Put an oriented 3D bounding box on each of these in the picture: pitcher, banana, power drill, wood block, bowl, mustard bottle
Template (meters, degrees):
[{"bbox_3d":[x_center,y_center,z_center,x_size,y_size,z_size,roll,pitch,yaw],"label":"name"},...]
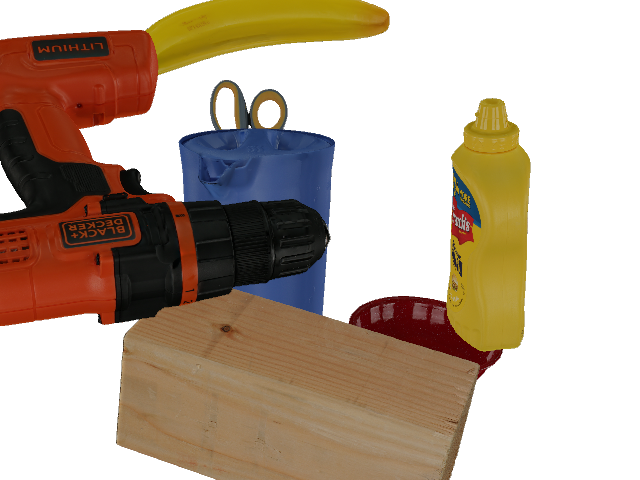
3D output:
[{"bbox_3d":[-0.050,0.022,0.948,0.149,0.243,0.145,-5,17,-21],"label":"pitcher"},{"bbox_3d":[-0.051,-0.143,0.740,0.197,0.070,0.037,-18,-37,-19],"label":"banana"},{"bbox_3d":[-0.105,-0.039,0.570,0.184,0.057,0.188,-7,45,-19],"label":"power drill"},{"bbox_3d":[-0.014,0.104,0.678,0.206,0.090,0.090,16,29,13],"label":"wood block"},{"bbox_3d":[0.106,0.119,1.119,0.162,0.055,0.162,6,25,-3],"label":"bowl"},{"bbox_3d":[0.130,-0.017,0.828,0.058,0.192,0.096,-4,27,-5],"label":"mustard bottle"}]

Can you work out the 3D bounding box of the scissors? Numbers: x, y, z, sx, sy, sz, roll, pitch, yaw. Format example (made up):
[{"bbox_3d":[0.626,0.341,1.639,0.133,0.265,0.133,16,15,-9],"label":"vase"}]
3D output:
[{"bbox_3d":[-0.068,-0.084,1.184,0.096,0.202,0.016,-14,-5,-15],"label":"scissors"}]
